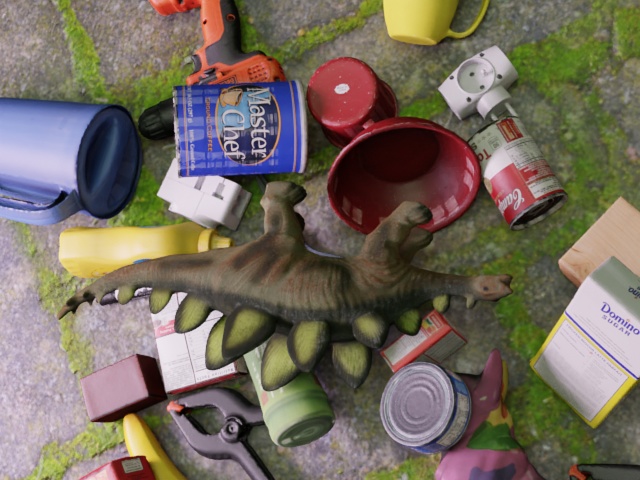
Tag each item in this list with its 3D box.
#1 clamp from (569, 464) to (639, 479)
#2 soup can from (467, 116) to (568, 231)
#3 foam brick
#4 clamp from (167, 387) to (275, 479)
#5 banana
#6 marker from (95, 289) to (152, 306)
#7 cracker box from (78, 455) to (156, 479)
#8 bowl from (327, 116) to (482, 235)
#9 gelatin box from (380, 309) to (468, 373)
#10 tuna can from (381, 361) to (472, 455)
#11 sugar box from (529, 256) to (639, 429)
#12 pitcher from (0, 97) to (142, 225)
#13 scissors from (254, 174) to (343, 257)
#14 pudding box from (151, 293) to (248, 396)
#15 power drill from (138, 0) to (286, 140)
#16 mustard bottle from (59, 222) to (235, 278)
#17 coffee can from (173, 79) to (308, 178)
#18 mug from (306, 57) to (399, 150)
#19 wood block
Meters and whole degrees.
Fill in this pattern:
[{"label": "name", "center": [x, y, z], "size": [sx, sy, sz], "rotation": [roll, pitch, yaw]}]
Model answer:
[{"label": "clamp", "center": [0.336, 0.274, 1.019], "size": [0.210, 0.036, 0.164], "rotation": [42, 92, 20]}, {"label": "soup can", "center": [0.203, -0.070, 1.111], "size": [0.068, 0.068, 0.102], "rotation": [-31, 72, 9]}, {"label": "foam brick", "center": [-0.221, 0.168, 1.202], "size": [0.078, 0.053, 0.051], "rotation": [-24, 73, 10]}, {"label": "clamp", "center": [-0.081, 0.200, 1.161], "size": [0.172, 0.039, 0.120], "rotation": [26, 77, 17]}, {"label": "banana", "center": [-0.149, 0.266, 1.168], "size": [0.198, 0.037, 0.069], "rotation": [28, 89, 22]}, {"label": "marker", "center": [-0.205, 0.058, 1.236], "size": [0.121, 0.020, 0.020], "rotation": [-12, 76, 14]}, {"label": "cracker box", "center": [-0.221, 0.360, 1.137], "size": [0.164, 0.072, 0.214], "rotation": [-32, 74, 24]}, {"label": "bowl", "center": [0.086, -0.076, 1.123], "size": [0.162, 0.162, 0.055], "rotation": [-17, 43, 13]}, {"label": "gelatin box", "center": [0.107, 0.109, 1.094], "size": [0.073, 0.089, 0.030], "rotation": [-39, 68, 6]}, {"label": "tuna can", "center": [0.102, 0.162, 1.033], "size": [0.086, 0.033, 0.086], "rotation": [-17, 61, 32]}, {"label": "sugar box", "center": [0.267, 0.100, 1.005], "size": [0.048, 0.176, 0.093], "rotation": [-34, 69, -30]}, {"label": "pitcher", "center": [-0.346, -0.099, 1.249], "size": [0.243, 0.149, 0.145], "rotation": [9, 94, 22]}, {"label": "scissors", "center": [-0.008, 0.001, 1.189], "size": [0.096, 0.016, 0.202], "rotation": [-17, 75, 11]}, {"label": "pudding box", "center": [-0.137, 0.109, 1.196], "size": [0.090, 0.039, 0.113], "rotation": [-17, 77, 12]}, {"label": "power drill", "center": [-0.147, -0.223, 1.256], "size": [0.184, 0.057, 0.188], "rotation": [-20, 77, 9]}, {"label": "mustard bottle", "center": [-0.188, 0.011, 1.199], "size": [0.192, 0.096, 0.058], "rotation": [-3, 78, 16]}, {"label": "coffee can", "center": [-0.088, -0.122, 1.169], "size": [0.140, 0.103, 0.103], "rotation": [-3, 77, -6]}, {"label": "mug", "center": [0.040, -0.141, 1.168], "size": [0.093, 0.081, 0.117], "rotation": [-37, 71, 7]}, {"label": "wood block", "center": [0.340, 0.066, 1.032], "size": [0.091, 0.090, 0.206], "rotation": [-47, 70, 3]}]
